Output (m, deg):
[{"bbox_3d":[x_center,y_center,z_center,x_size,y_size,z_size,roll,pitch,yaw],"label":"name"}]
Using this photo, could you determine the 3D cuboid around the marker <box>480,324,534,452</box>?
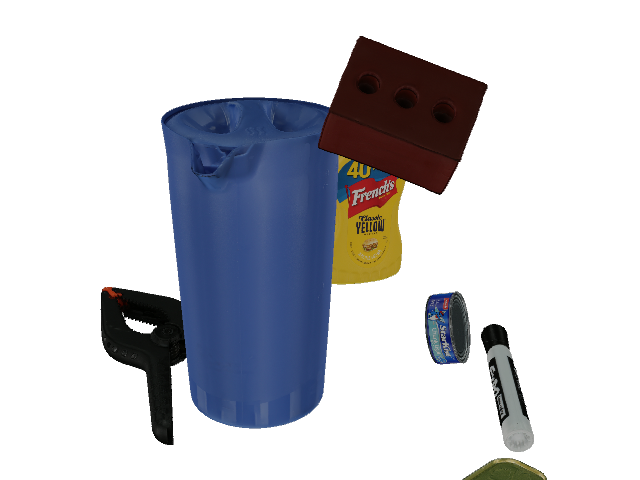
[{"bbox_3d":[0.124,0.095,0.716,0.020,0.020,0.121,0,30,0],"label":"marker"}]

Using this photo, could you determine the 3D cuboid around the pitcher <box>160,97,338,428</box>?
[{"bbox_3d":[-0.046,0.013,0.832,0.149,0.243,0.145,-10,23,-24],"label":"pitcher"}]

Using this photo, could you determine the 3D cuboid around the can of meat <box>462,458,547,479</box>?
[{"bbox_3d":[0.142,0.244,0.889,0.101,0.084,0.058,-22,28,-37],"label":"can of meat"}]

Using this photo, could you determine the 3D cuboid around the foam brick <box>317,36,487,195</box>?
[{"bbox_3d":[0.045,-0.069,0.597,0.078,0.053,0.051,21,-19,3],"label":"foam brick"}]

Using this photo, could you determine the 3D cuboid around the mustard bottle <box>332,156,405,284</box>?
[{"bbox_3d":[0.042,-0.054,1.091,0.096,0.192,0.058,-6,20,-25],"label":"mustard bottle"}]

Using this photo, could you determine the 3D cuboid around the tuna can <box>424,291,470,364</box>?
[{"bbox_3d":[0.152,0.105,1.273,0.034,0.086,0.086,-7,-2,21],"label":"tuna can"}]

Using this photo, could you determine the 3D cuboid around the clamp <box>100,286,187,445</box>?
[{"bbox_3d":[-0.133,0.099,1.016,0.164,0.036,0.210,-21,40,-32],"label":"clamp"}]
